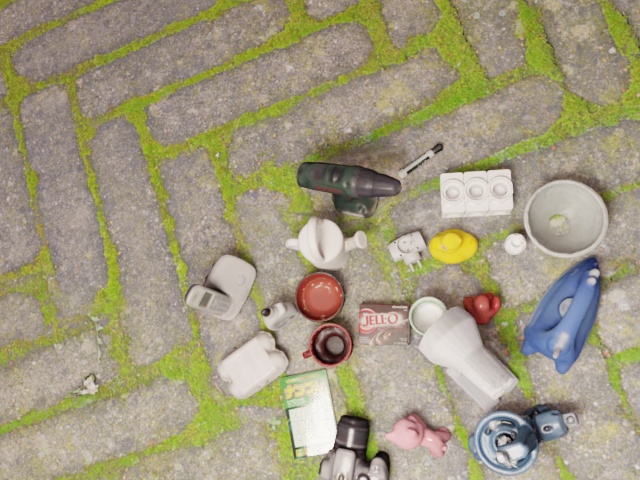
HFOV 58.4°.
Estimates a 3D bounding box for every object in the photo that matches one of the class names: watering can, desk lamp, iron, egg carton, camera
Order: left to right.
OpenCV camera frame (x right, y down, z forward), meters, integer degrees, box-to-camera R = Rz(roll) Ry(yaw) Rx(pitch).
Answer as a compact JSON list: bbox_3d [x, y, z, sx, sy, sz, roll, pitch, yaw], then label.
[{"bbox_3d":[-0.149,0.281,1.280,0.150,0.069,0.107,-38,75,2],"label":"egg carton"},{"bbox_3d":[0.011,0.002,1.240,0.172,0.194,0.101,-24,75,6],"label":"watering can"},{"bbox_3d":[0.076,0.443,1.189,0.143,0.101,0.137,8,81,12],"label":"camera"},{"bbox_3d":[0.300,0.237,1.128,0.118,0.214,0.203,-46,74,0],"label":"desk lamp"},{"bbox_3d":[0.507,0.134,1.146,0.118,0.141,0.258,27,85,15],"label":"iron"}]

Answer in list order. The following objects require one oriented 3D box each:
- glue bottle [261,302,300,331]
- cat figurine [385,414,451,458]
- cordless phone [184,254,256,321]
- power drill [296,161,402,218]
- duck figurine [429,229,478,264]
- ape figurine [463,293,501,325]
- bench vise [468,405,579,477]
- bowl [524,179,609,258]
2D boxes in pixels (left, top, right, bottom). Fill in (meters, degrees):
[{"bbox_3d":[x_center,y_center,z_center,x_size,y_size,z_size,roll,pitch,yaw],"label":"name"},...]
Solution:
[{"bbox_3d":[-0.097,0.161,1.240,0.078,0.173,0.037,-34,75,3],"label":"glue bottle"},{"bbox_3d":[0.200,0.401,1.165,0.127,0.118,0.067,19,83,14],"label":"cat figurine"},{"bbox_3d":[-0.225,0.100,1.270,0.094,0.185,0.148,22,84,14],"label":"cordless phone"},{"bbox_3d":[0.071,-0.111,1.243,0.229,0.208,0.076,12,81,13],"label":"power drill"},{"bbox_3d":[0.289,0.008,1.241,0.104,0.086,0.077,-2,79,11],"label":"duck figurine"},{"bbox_3d":[0.339,0.138,1.203,0.077,0.092,0.076,18,83,14],"label":"ape figurine"},{"bbox_3d":[0.382,0.364,1.084,0.207,0.220,0.121,-39,74,1],"label":"bench vise"},{"bbox_3d":[0.513,-0.038,1.214,0.167,0.075,0.167,-2,79,10],"label":"bowl"}]
